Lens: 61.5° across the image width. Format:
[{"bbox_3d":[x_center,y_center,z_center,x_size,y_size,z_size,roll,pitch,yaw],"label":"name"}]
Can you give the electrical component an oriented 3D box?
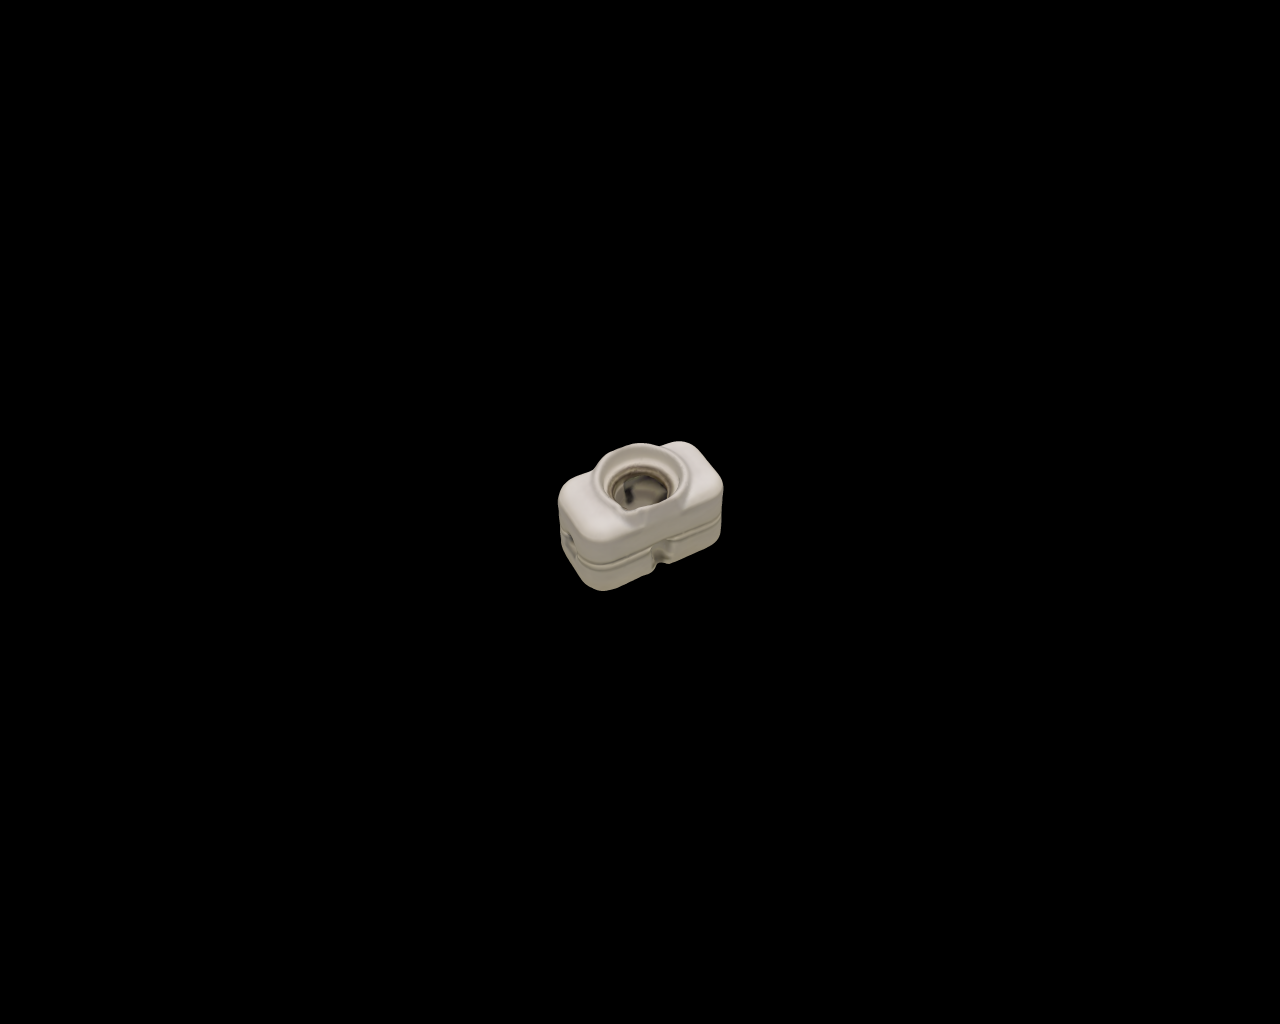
[{"bbox_3d":[0.001,-0.003,0.650,0.095,0.054,0.059,-22,-38,-18],"label":"electrical component"}]
